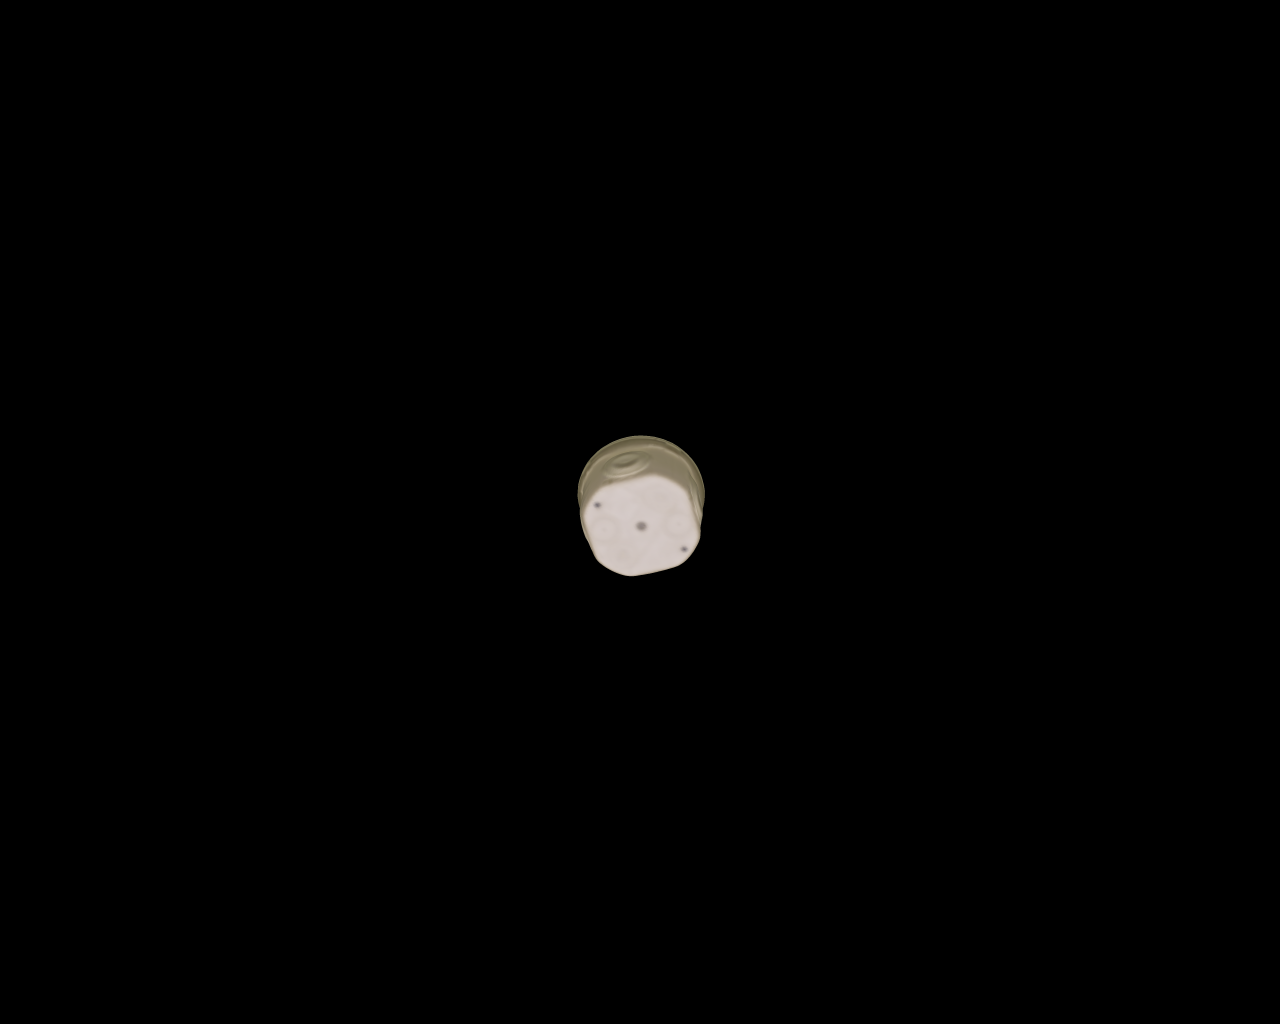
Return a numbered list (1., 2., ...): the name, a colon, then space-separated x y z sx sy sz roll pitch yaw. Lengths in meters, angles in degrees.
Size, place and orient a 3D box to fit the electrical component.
1. electrical component: 0.001 -0.003 0.650 0.080 0.080 0.051 0 27 0
